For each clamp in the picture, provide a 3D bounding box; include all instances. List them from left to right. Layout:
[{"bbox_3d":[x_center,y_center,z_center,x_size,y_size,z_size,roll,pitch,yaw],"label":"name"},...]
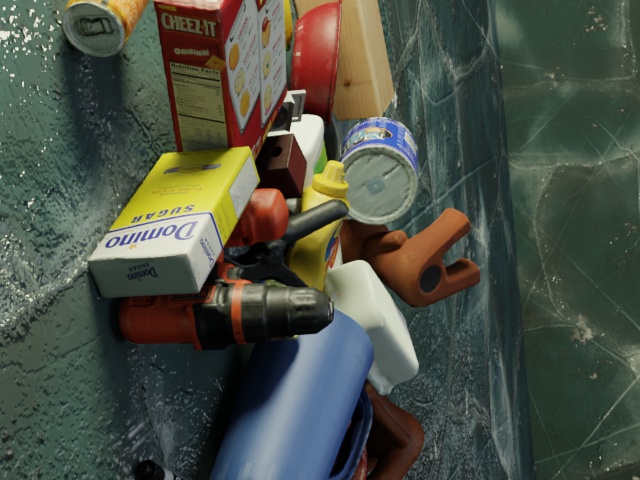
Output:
[{"bbox_3d":[-0.051,0.018,1.113,0.171,0.039,0.120,-4,112,-31],"label":"clamp"}]

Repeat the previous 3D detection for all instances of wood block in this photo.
[{"bbox_3d":[0.032,-0.274,1.441,0.090,0.091,0.206,-60,143,-57],"label":"wood block"}]

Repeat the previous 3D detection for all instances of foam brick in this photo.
[{"bbox_3d":[-0.059,-0.077,1.156,0.051,0.078,0.053,62,29,-48],"label":"foam brick"}]

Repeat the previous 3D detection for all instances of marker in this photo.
[{"bbox_3d":[-0.133,0.222,0.971,0.121,0.020,0.020,52,38,-59],"label":"marker"}]

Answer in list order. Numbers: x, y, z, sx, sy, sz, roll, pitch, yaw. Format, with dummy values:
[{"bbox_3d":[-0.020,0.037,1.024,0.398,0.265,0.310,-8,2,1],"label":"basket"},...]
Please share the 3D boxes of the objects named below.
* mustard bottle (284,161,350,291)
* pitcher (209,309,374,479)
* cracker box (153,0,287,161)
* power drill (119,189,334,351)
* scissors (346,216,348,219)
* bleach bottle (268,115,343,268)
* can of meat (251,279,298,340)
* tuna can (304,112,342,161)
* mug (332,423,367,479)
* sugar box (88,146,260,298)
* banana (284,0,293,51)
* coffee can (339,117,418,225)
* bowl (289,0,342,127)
[{"bbox_3d":[-0.007,0.002,1.211,0.096,0.058,0.192,-65,172,-71],"label":"mustard bottle"},{"bbox_3d":[-0.026,0.198,1.117,0.145,0.149,0.242,98,9,-45],"label":"pitcher"},{"bbox_3d":[-0.089,-0.178,1.014,0.214,0.072,0.164,87,18,-46],"label":"cracker box"},{"bbox_3d":[-0.074,0.024,0.957,0.187,0.184,0.057,-82,168,-56],"label":"power drill"},{"bbox_3d":[0.005,-0.071,1.441,0.201,0.016,0.096,56,34,-57],"label":"scissors"},{"bbox_3d":[-0.010,-0.023,1.320,0.102,0.068,0.251,-72,154,-49],"label":"bleach bottle"},{"bbox_3d":[-0.074,0.072,1.074,0.102,0.084,0.057,31,57,-68],"label":"can of meat"},{"bbox_3d":[0.000,-0.129,1.409,0.086,0.034,0.086,-4,90,-72],"label":"tuna can"},{"bbox_3d":[0.002,0.267,1.263,0.117,0.082,0.093,-59,142,-59],"label":"mug"},{"bbox_3d":[-0.123,-0.019,0.931,0.176,0.093,0.048,-66,147,-55],"label":"sugar box"},{"bbox_3d":[-0.062,-0.309,1.264,0.070,0.037,0.198,-118,-163,-63],"label":"banana"},{"bbox_3d":[0.074,-0.090,1.362,0.140,0.103,0.103,-76,157,-68],"label":"coffee can"},{"bbox_3d":[-0.007,-0.223,1.325,0.162,0.055,0.162,-176,-89,-87],"label":"bowl"}]
